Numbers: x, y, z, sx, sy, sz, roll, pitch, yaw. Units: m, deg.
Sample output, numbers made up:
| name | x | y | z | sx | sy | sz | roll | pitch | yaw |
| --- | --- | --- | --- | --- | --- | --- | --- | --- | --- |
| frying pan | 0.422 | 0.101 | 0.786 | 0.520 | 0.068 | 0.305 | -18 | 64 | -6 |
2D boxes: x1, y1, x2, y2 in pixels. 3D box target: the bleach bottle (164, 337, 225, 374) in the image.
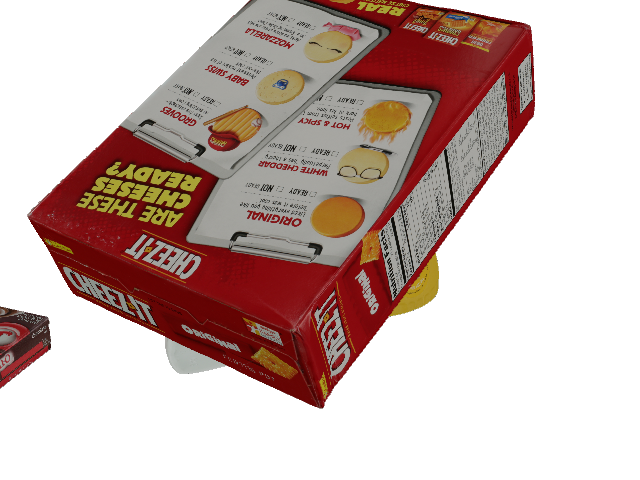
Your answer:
| name | x | y | z | sx | sy | sz | roll | pitch | yaw |
| --- | --- | --- | --- | --- | --- | --- | --- | --- | --- |
| bleach bottle | -0.135 | 0.030 | 1.122 | 0.102 | 0.068 | 0.251 | -12 | 38 | -13 |

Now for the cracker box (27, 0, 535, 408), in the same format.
| name | x | y | z | sx | sy | sz | roll | pitch | yaw |
| --- | --- | --- | --- | --- | --- | --- | --- | --- | --- |
| cracker box | -0.012 | -0.038 | 0.543 | 0.164 | 0.213 | 0.072 | 20 | -33 | 31 |

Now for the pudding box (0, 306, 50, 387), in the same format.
| name | x | y | z | sx | sy | sz | roll | pitch | yaw |
| --- | --- | --- | --- | --- | --- | --- | --- | --- | --- |
| pudding box | -0.312 | 0.092 | 0.949 | 0.114 | 0.039 | 0.090 | 8 | 24 | 20 |

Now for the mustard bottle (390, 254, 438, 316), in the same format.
| name | x | y | z | sx | sy | sz | roll | pitch | yaw |
| --- | --- | --- | --- | --- | --- | --- | --- | --- | --- |
| mustard bottle | 0.081 | -0.021 | 1.111 | 0.096 | 0.192 | 0.058 | -16 | 27 | -32 |
